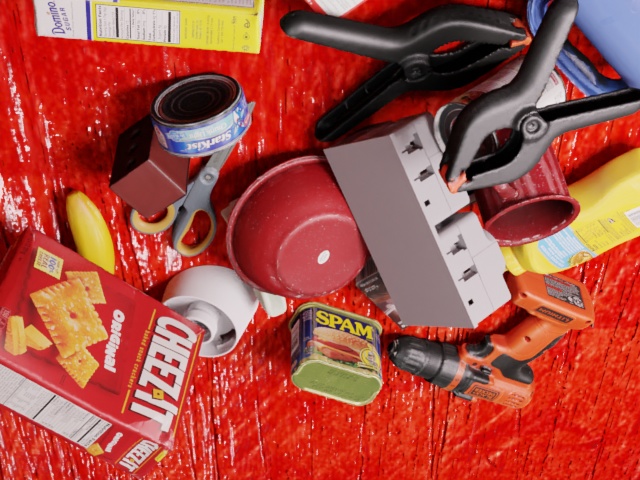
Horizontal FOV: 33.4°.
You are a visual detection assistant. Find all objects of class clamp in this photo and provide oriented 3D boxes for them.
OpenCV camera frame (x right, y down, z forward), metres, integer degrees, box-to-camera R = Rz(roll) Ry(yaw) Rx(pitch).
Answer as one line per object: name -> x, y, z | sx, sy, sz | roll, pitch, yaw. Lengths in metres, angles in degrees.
clamp -> 0.159, -0.106, 0.827 | 0.171, 0.039, 0.120 | -33, 116, 6
clamp -> 0.072, -0.161, 0.911 | 0.210, 0.036, 0.164 | -16, 149, 11

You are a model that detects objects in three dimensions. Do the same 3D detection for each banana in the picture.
banana -> -0.247, 0.032, 1.102 | 0.069, 0.037, 0.198 | 15, 130, -15

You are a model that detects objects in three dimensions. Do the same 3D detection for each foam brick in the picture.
foam brick -> -0.155, -0.069, 0.983 | 0.053, 0.078, 0.051 | -30, 127, 24

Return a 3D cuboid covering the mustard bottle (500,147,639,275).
mustard bottle -> 0.249, -0.015, 1.046 | 0.192, 0.058, 0.096 | -29, 141, 24

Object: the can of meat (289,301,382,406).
can of meat -> 0.017, 0.124, 1.155 | 0.102, 0.084, 0.058 | 18, 129, -16

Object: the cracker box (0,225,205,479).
cracker box -> -0.227, 0.107, 1.031 | 0.213, 0.164, 0.072 | 33, 128, -19

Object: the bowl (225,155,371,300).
bowl -> -0.007, 0.001, 1.027 | 0.162, 0.055, 0.162 | -11, 126, -16

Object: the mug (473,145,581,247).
mug -> 0.176, -0.054, 0.974 | 0.093, 0.081, 0.117 | -27, 151, 26

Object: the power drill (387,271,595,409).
power drill -> 0.189, 0.103, 1.157 | 0.184, 0.057, 0.188 | 19, 133, -21

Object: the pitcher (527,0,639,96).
pitcher -> 0.239, -0.204, 0.836 | 0.242, 0.145, 0.149 | 37, 97, -25

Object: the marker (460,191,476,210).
marker -> 0.116, -0.029, 1.060 | 0.121, 0.020, 0.020 | -26, 128, 21

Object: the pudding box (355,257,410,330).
pudding box -> 0.105, 0.036, 1.105 | 0.114, 0.039, 0.090 | -28, 127, 24

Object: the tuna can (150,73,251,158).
tuna can -> -0.106, -0.111, 0.940 | 0.086, 0.086, 0.034 | -8, 130, 7

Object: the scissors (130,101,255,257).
scissors -> -0.128, -0.062, 1.031 | 0.096, 0.016, 0.202 | 10, 131, -9

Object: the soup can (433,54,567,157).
soup can -> 0.155, -0.108, 0.911 | 0.069, 0.102, 0.068 | 34, 143, 30

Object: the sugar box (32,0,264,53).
sugar box -> -0.133, -0.197, 0.858 | 0.176, 0.093, 0.048 | 3, 133, -2

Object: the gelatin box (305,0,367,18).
gelatin box -> 0.019, -0.229, 0.871 | 0.089, 0.030, 0.073 | -31, 124, 25
